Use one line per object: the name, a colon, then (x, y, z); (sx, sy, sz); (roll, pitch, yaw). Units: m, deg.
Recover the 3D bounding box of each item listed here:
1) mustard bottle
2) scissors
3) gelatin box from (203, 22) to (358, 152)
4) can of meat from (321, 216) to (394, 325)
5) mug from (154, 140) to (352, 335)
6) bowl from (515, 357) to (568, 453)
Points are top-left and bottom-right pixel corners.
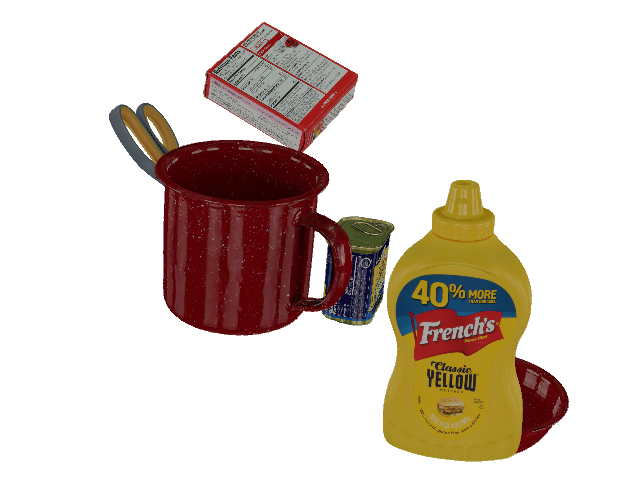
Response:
mustard bottle: (0.093, 0.053, 0.722); (0.096, 0.192, 0.058); (5, 20, 13)
scissors: (-0.121, -0.046, 0.969); (0.016, 0.201, 0.096); (-29, 24, 19)
gelatin box: (-0.029, -0.113, 0.780); (0.089, 0.073, 0.030); (31, -35, 13)
can of meat: (0.037, 0.030, 1.086); (0.057, 0.084, 0.102); (9, 18, 12)
mug: (-0.034, 0.002, 0.578); (0.117, 0.081, 0.093); (18, 28, 26)
bowl: (0.169, 0.175, 1.094); (0.162, 0.055, 0.162); (2, 24, -1)
